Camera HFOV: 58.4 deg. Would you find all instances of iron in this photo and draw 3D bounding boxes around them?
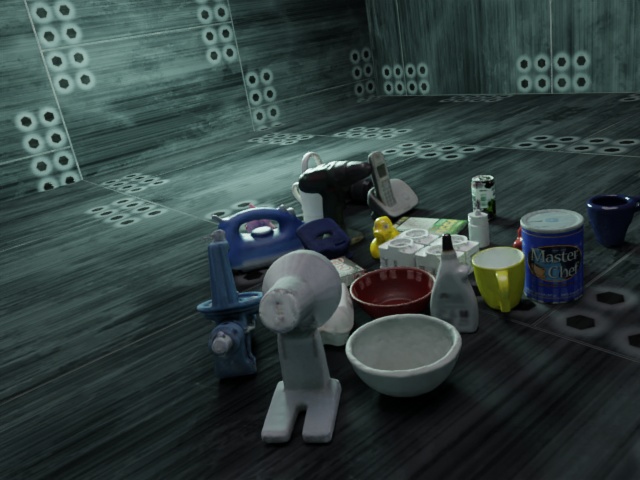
[{"bbox_3d":[-0.133,-0.019,1.383,0.258,0.141,0.118,-15,21,-13],"label":"iron"}]

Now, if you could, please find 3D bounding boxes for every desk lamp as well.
[{"bbox_3d":[-0.029,0.139,0.814,0.117,0.214,0.203,-6,21,10],"label":"desk lamp"}]

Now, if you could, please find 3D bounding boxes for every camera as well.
[{"bbox_3d":[0.091,-0.156,1.700,0.136,0.101,0.143,8,27,39],"label":"camera"}]

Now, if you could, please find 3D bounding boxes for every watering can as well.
[{"bbox_3d":[-0.003,-0.149,1.591,0.172,0.194,0.101,-5,21,13],"label":"watering can"}]

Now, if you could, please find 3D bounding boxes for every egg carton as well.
[{"bbox_3d":[0.008,0.132,1.021,0.107,0.069,0.150,-9,21,3],"label":"egg carton"}]

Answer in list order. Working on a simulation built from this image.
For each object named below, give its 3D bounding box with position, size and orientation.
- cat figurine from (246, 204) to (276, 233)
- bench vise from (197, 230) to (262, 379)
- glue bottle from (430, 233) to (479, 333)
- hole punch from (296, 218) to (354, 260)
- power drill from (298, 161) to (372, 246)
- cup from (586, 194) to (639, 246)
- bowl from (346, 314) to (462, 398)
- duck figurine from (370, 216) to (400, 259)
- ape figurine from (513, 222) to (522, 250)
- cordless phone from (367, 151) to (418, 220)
[{"bbox_3d":[-0.156,-0.044,1.492,0.067,0.118,0.128,-7,21,7],"label":"cat figurine"},{"bbox_3d":[-0.143,0.103,0.953,0.122,0.220,0.207,-15,21,-14],"label":"bench vise"},{"bbox_3d":[0.217,0.070,0.942,0.078,0.173,0.037,0,23,23],"label":"glue bottle"},{"bbox_3d":[0.012,0.005,1.325,0.109,0.091,0.100,-21,23,-27],"label":"hole punch"},{"bbox_3d":[0.047,-0.095,1.406,0.228,0.209,0.076,10,28,42],"label":"power drill"},{"bbox_3d":[0.605,-0.040,1.169,0.118,0.095,0.091,-11,21,-3],"label":"cup"},{"bbox_3d":[0.124,0.179,0.838,0.167,0.075,0.167,-8,21,3],"label":"bowl"},{"bbox_3d":[0.151,-0.014,1.318,0.077,0.086,0.105,2,24,29],"label":"duck figurine"},{"bbox_3d":[0.426,-0.004,1.159,0.078,0.092,0.076,-13,21,-9],"label":"ape figurine"},{"bbox_3d":[0.188,-0.156,1.534,0.093,0.185,0.148,8,27,39],"label":"cordless phone"}]
